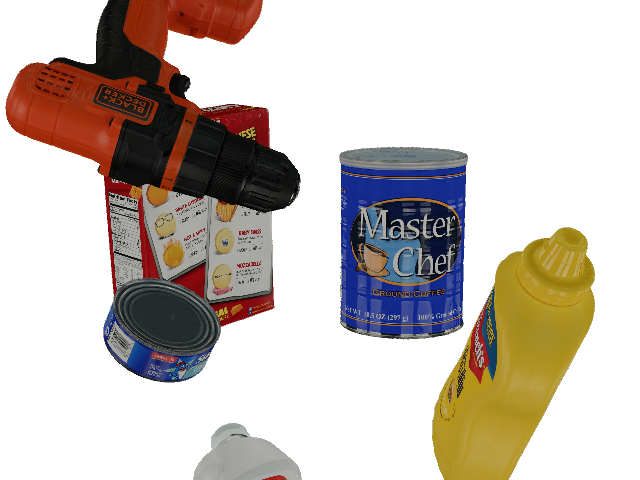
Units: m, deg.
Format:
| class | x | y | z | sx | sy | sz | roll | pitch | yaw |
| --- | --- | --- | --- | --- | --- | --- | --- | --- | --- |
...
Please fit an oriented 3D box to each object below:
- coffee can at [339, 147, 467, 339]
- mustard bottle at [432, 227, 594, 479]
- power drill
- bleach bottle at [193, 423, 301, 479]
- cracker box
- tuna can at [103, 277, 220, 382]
| class | x | y | z | sx | sy | sz | roll | pitch | yaw |
| --- | --- | --- | --- | --- | --- | --- | --- | --- | --- |
| coffee can | 0.066 | -0.001 | 0.867 | 0.103 | 0.140 | 0.103 | 0 | 11 | 0 |
| mustard bottle | 0.117 | 0.064 | 0.632 | 0.058 | 0.096 | 0.192 | 15 | -44 | 0 |
| power drill | -0.090 | -0.110 | 0.698 | 0.184 | 0.187 | 0.057 | 20 | -44 | -10 |
| bleach bottle | -0.045 | 0.215 | 0.718 | 0.102 | 0.068 | 0.251 | -11 | 32 | -12 |
| cracker box | -0.128 | -0.018 | 1.056 | 0.072 | 0.214 | 0.163 | 13 | 21 | 43 |
| tuna can | -0.122 | 0.069 | 0.820 | 0.086 | 0.034 | 0.086 | 19 | 30 | -12 |
